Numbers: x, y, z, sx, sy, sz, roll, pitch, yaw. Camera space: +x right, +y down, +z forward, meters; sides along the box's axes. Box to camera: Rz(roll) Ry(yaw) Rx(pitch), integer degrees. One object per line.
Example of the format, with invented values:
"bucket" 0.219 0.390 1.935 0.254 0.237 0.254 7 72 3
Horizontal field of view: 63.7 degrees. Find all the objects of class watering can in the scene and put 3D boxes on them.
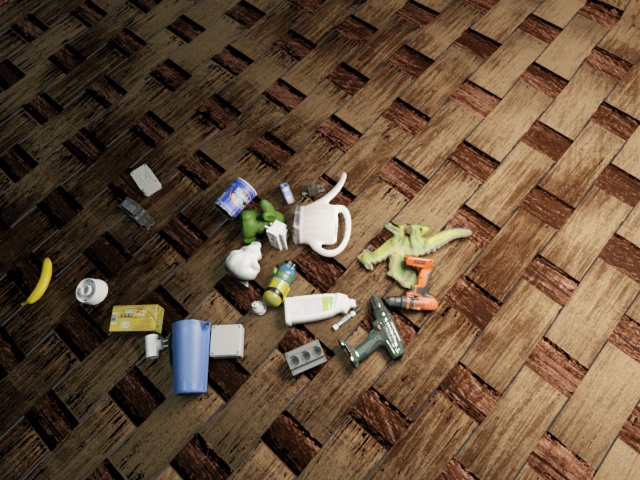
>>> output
"watering can" 0.006 -0.099 1.958 0.224 0.102 0.354 -1 66 5

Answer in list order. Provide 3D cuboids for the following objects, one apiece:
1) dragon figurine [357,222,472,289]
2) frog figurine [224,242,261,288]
"dragon figurine" 0.339 0.057 1.876 0.410 0.121 0.244 5 82 10
"frog figurine" -0.270 0.074 1.897 0.139 0.121 0.160 30 82 37
